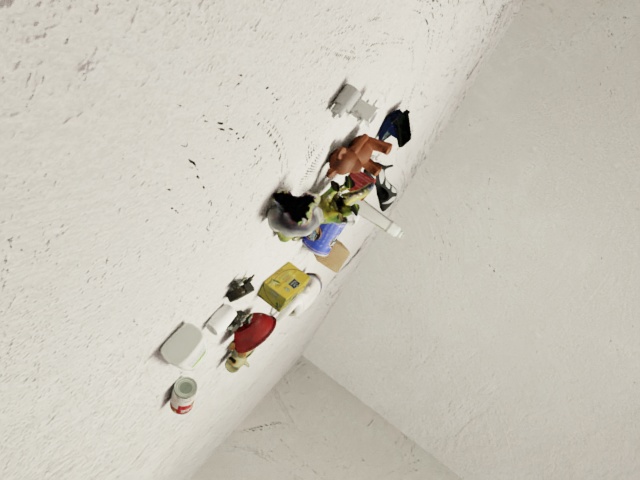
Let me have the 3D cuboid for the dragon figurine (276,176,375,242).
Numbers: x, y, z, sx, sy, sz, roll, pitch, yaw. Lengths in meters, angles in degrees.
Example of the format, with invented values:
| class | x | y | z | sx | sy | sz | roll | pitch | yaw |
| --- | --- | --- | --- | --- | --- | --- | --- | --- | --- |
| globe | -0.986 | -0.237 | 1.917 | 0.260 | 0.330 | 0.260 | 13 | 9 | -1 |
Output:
| class | x | y | z | sx | sy | sz | roll | pitch | yaw |
| --- | --- | --- | --- | --- | --- | --- | --- | --- | --- |
| dragon figurine | 0.005 | -0.077 | 1.533 | 0.240 | 0.122 | 0.414 | -31 | 177 | 31 |

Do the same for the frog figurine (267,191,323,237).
| class | x | y | z | sx | sy | sz | roll | pitch | yaw |
| --- | --- | --- | --- | --- | --- | --- | --- | --- | --- |
| frog figurine | -0.064 | -0.057 | 1.275 | 0.138 | 0.124 | 0.157 | -18 | 168 | -13 |

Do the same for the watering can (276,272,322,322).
| class | x | y | z | sx | sy | sz | roll | pitch | yaw |
| --- | --- | --- | --- | --- | --- | --- | --- | --- | --- |
| watering can | -0.066 | 0.211 | 2.023 | 0.228 | 0.104 | 0.341 | -45 | 178 | -41 |
